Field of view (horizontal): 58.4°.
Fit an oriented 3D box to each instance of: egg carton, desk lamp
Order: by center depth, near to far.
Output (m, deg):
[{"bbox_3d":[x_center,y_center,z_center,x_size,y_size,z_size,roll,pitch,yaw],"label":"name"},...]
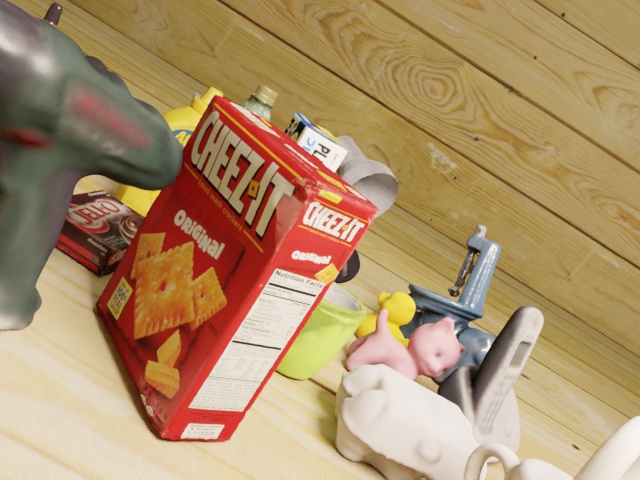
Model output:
[{"bbox_3d":[0.082,0.182,0.539,0.150,0.069,0.107,30,12,-9],"label":"egg carton"},{"bbox_3d":[0.032,-0.089,1.127,0.118,0.213,0.202,21,17,-42],"label":"desk lamp"}]

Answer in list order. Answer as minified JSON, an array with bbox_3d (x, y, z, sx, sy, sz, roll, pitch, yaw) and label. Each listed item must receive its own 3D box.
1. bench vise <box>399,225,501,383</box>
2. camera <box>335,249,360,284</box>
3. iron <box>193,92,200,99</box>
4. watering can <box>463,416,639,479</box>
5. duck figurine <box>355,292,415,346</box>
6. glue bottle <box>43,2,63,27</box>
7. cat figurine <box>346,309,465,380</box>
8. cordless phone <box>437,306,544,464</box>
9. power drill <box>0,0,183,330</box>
[{"bbox_3d":[0.225,0.099,0.857,0.206,0.219,0.122,40,15,32],"label":"bench vise"},{"bbox_3d":[0.009,0.003,0.976,0.144,0.100,0.136,25,14,-30],"label":"camera"},{"bbox_3d":[-0.162,-0.146,1.038,0.258,0.141,0.119,32,12,-1],"label":"iron"},{"bbox_3d":[0.176,0.205,0.389,0.172,0.194,0.101,38,13,23],"label":"watering can"},{"bbox_3d":[0.102,0.116,0.805,0.078,0.086,0.104,24,15,-35],"label":"duck figurine"},{"bbox_3d":[-0.384,-0.236,0.765,0.078,0.173,0.037,31,12,-5],"label":"glue bottle"},{"bbox_3d":[0.112,0.131,0.695,0.128,0.117,0.067,31,12,-6],"label":"cat figurine"},{"bbox_3d":[0.218,0.165,0.667,0.148,0.185,0.093,17,19,-50],"label":"cordless phone"},{"bbox_3d":[-0.208,-0.044,0.377,0.075,0.208,0.230,40,14,30],"label":"power drill"}]
